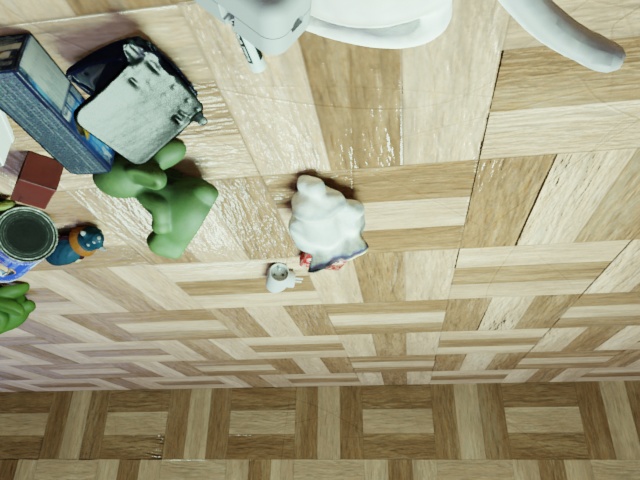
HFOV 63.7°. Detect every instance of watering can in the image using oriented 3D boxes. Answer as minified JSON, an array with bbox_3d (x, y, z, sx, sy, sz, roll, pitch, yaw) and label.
[{"bbox_3d":[0.068,-0.225,0.380,0.348,0.105,0.220,15,-20,15],"label":"watering can"}]

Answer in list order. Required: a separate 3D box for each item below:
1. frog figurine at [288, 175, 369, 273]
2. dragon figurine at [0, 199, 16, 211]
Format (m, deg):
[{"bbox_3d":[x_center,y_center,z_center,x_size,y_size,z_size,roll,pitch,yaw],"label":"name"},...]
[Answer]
[{"bbox_3d":[0.003,-0.043,0.850,0.136,0.157,0.125,-11,27,37],"label":"frog figurine"},{"bbox_3d":[-0.576,-0.048,0.772,0.409,0.121,0.245,-12,9,12],"label":"dragon figurine"}]
